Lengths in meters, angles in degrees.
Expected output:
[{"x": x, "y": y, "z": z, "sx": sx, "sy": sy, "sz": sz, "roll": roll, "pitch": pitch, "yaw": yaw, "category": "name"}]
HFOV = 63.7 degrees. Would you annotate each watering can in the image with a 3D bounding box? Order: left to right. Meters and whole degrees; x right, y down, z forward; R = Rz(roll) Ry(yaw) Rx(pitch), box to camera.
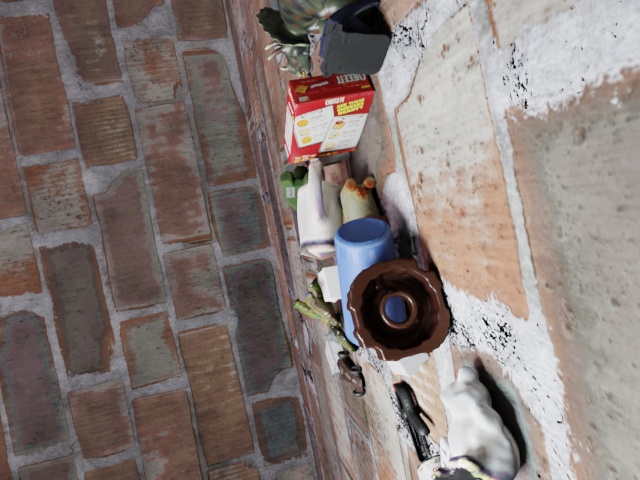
[{"x": 0.004, "y": -0.062, "z": 1.223, "sx": 0.345, "sy": 0.104, "sz": 0.226, "roll": 60, "pitch": -153, "yaw": -82, "category": "watering can"}]

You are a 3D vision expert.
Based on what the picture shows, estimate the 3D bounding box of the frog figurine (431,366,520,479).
[{"x": 0.234, "y": 0.277, "z": 0.764, "sx": 0.134, "sy": 0.123, "sz": 0.163, "roll": 80, "pitch": -153, "yaw": -48, "category": "frog figurine"}]

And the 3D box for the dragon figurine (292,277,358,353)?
[{"x": 0.033, "y": 0.236, "z": 1.534, "sx": 0.243, "sy": 0.122, "sz": 0.409, "roll": 45, "pitch": 177, "yaw": 0, "category": "dragon figurine"}]
